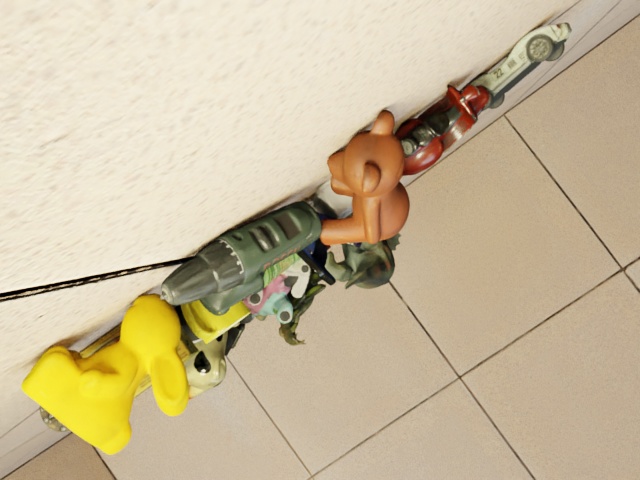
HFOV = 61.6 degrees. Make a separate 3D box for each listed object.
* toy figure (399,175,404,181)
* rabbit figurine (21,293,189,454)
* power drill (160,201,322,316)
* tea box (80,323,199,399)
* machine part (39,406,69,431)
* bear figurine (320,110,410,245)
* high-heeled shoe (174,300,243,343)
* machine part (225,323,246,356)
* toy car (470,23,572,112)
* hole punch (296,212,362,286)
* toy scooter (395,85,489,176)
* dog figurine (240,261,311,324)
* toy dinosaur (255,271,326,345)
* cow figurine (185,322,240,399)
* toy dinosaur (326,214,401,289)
[{"bbox_3d":[0.105,-0.115,0.961,0.154,0.064,0.057,-32,153,-1],"label":"toy figure"},{"bbox_3d":[-0.223,0.144,0.622,0.173,0.162,0.121,-54,173,-26],"label":"rabbit figurine"},{"bbox_3d":[-0.116,0.036,0.711,0.232,0.086,0.207,-32,169,-28],"label":"power drill"},{"bbox_3d":[-0.273,0.173,0.766,0.170,0.098,0.068,-34,176,-8],"label":"tea box"},{"bbox_3d":[-0.401,0.265,0.931,0.079,0.079,0.243,-36,176,5],"label":"machine part"},{"bbox_3d":[0.048,-0.070,0.676,0.132,0.120,0.195,5,161,21],"label":"bear figurine"},{"bbox_3d":[-0.242,0.153,0.980,0.249,0.086,0.145,-28,175,-26],"label":"high-heeled shoe"},{"bbox_3d":[-0.210,0.218,1.113,0.139,0.039,0.084,-23,151,-58],"label":"machine part"},{"bbox_3d":[0.306,-0.269,0.856,0.073,0.056,0.201,-24,167,-48],"label":"toy car"},{"bbox_3d":[-0.002,-0.003,0.839,0.092,0.116,0.142,-50,163,1],"label":"hole punch"},{"bbox_3d":[0.172,-0.165,0.769,0.184,0.075,0.135,-39,176,2],"label":"toy scooter"},{"bbox_3d":[-0.119,0.090,1.123,0.191,0.108,0.219,-65,-159,-10],"label":"dog figurine"},{"bbox_3d":[-0.059,0.119,1.216,0.198,0.105,0.472,-54,-163,24],"label":"toy dinosaur"},{"bbox_3d":[-0.210,0.187,1.010,0.127,0.085,0.195,-20,-139,8],"label":"cow figurine"},{"bbox_3d":[0.091,0.020,1.058,0.131,0.192,0.405,-51,-158,28],"label":"toy dinosaur"}]
